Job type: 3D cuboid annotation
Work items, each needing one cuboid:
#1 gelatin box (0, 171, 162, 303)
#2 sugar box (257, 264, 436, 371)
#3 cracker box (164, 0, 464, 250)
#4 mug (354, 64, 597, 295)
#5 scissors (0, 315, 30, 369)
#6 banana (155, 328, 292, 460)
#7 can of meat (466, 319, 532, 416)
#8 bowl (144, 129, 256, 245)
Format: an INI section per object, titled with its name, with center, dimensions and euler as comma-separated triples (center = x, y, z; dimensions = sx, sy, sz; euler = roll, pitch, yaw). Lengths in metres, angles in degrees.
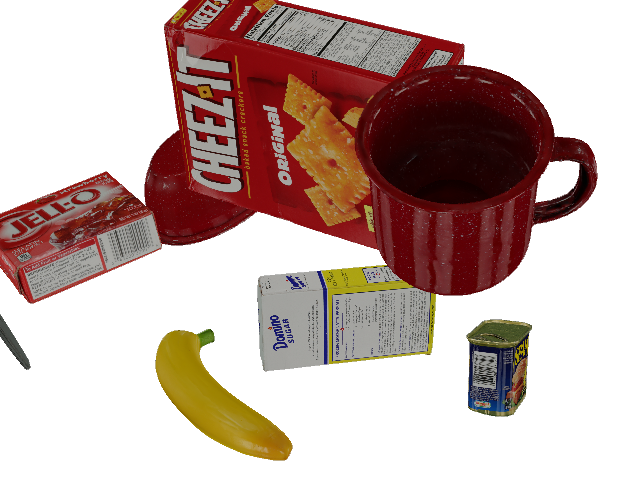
[gelatin box]
center = -0.152, -0.004, 0.646
dimensions = 0.089, 0.030, 0.073
euler = -24, 34, -23
[sugar box]
center = 0.026, 0.075, 1.073
dimensions = 0.176, 0.093, 0.048
euler = -3, 28, -6
[cracker box]
center = -0.005, -0.087, 0.809
dimensions = 0.214, 0.164, 0.072
euler = 17, 47, 19
[mug]
center = 0.078, -0.027, 0.531
dimensions = 0.117, 0.093, 0.081
euler = -6, -37, 2
[scissors]
center = -0.344, 0.031, 1.073
dimensions = 0.016, 0.201, 0.096
euler = -26, 27, 22
[banana]
center = -0.088, 0.115, 0.845
dimensions = 0.069, 0.037, 0.198
euler = -10, 28, -21
[can of meat]
center = 0.197, 0.140, 1.181
dimensions = 0.057, 0.084, 0.102
euler = 5, 10, 22
[bowl]
center = -0.107, -0.069, 1.001
dimensions = 0.162, 0.055, 0.162
euler = -22, 34, 15
